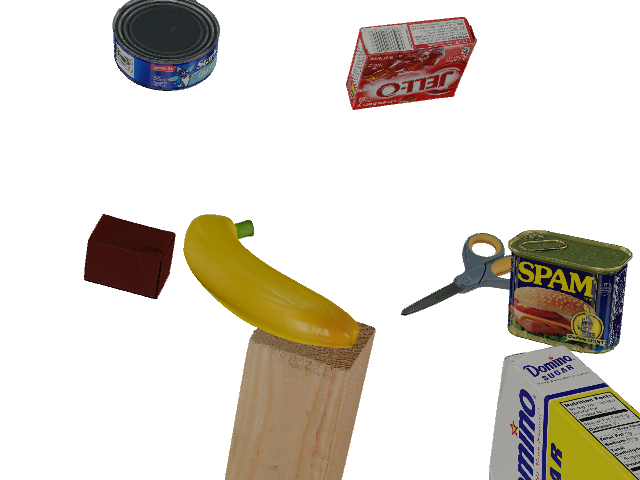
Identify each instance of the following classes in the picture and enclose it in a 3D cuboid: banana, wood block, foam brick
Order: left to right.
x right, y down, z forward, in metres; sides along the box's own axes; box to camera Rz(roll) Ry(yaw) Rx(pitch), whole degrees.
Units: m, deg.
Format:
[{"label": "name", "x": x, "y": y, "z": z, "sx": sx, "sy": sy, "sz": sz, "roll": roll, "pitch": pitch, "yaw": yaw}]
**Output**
[{"label": "foam brick", "x": -0.191, "y": 0.016, "z": 1.070, "sx": 0.078, "sy": 0.051, "sz": 0.053, "roll": 15, "pitch": 33, "yaw": 1}, {"label": "banana", "x": -0.044, "y": 0.019, "z": 0.679, "sx": 0.069, "sy": 0.037, "sz": 0.198, "roll": -9, "pitch": 25, "yaw": -21}, {"label": "wood block", "x": -0.024, "y": 0.170, "z": 0.934, "sx": 0.090, "sy": 0.206, "sz": 0.090, "roll": 16, "pitch": 24, "yaw": 12}]

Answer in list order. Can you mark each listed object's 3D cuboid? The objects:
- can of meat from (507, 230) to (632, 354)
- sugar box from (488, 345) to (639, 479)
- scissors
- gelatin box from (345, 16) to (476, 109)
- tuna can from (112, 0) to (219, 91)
[{"label": "can of meat", "x": 0.213, "y": 0.045, "z": 0.927, "sx": 0.102, "sy": 0.084, "sz": 0.057, "roll": 14, "pitch": 26, "yaw": 32}, {"label": "sugar box", "x": 0.145, "y": 0.135, "z": 0.518, "sx": 0.048, "sy": 0.093, "sz": 0.176, "roll": -9, "pitch": 27, "yaw": -23}, {"label": "scissors", "x": 0.146, "y": 0.033, "z": 1.128, "sx": 0.201, "sy": 0.016, "sz": 0.096, "roll": -9, "pitch": 40, "yaw": -29}, {"label": "gelatin box", "x": 0.070, "y": -0.138, "z": 0.835, "sx": 0.089, "sy": 0.030, "sz": 0.073, "roll": -8, "pitch": -25, "yaw": -12}, {"label": "tuna can", "x": -0.126, "y": -0.161, "z": 0.869, "sx": 0.086, "sy": 0.086, "sz": 0.034, "roll": 0, "pitch": -40, "yaw": -10}]
